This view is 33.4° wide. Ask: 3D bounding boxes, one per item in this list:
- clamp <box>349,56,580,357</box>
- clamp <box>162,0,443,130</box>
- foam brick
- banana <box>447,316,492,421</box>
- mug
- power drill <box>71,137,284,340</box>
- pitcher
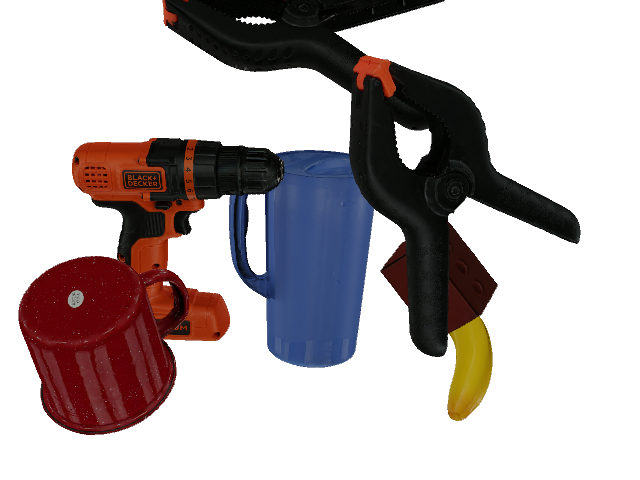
[{"bbox_3d":[0.061,-0.020,0.587,0.171,0.120,0.039,47,-13,-22],"label":"clamp"},{"bbox_3d":[-0.008,-0.142,0.743,0.210,0.164,0.036,4,-43,0],"label":"clamp"},{"bbox_3d":[0.098,0.032,0.879,0.051,0.078,0.052,-34,8,36],"label":"foam brick"},{"bbox_3d":[0.145,0.113,1.113,0.069,0.037,0.198,-24,33,5],"label":"banana"},{"bbox_3d":[-0.137,0.059,0.699,0.117,0.081,0.093,-30,47,-22],"label":"mug"},{"bbox_3d":[-0.122,-0.002,0.956,0.184,0.188,0.057,2,26,6],"label":"power drill"},{"bbox_3d":[-0.015,0.021,1.248,0.149,0.243,0.144,11,19,23],"label":"pitcher"}]
